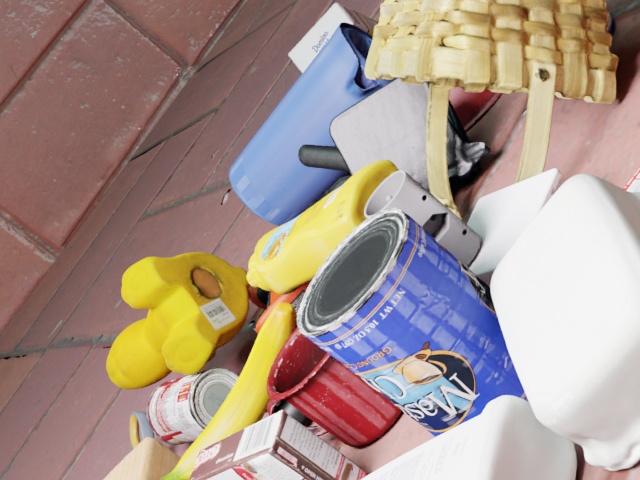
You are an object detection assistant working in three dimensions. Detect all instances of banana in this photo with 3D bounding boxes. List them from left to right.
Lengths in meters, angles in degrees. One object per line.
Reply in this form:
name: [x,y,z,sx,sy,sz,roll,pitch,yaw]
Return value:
banana: [-0.065,0.137,0.904,0.198,0.037,0.069,-57,-15,9]

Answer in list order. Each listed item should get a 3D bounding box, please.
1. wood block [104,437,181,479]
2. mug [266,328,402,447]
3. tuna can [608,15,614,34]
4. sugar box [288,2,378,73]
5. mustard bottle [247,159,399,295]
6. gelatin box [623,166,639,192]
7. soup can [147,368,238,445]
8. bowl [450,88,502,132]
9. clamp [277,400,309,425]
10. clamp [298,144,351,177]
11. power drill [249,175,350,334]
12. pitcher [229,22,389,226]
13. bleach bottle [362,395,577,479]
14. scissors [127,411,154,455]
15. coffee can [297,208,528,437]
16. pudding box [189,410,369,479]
wood block: [-0.146,0.272,0.891,0.090,0.090,0.206,-46,18,15]
mug: [0.010,0.115,0.837,0.117,0.081,0.093,-44,19,21]
tuna can: [0.228,-0.185,0.985,0.086,0.033,0.086,-44,19,19]
sugar box: [0.043,-0.242,1.373,0.093,0.048,0.176,-44,-19,22]
mustard bottle: [-0.006,0.002,0.950,0.192,0.058,0.096,-31,17,45]
gelatin box: [0.232,-0.030,0.676,0.073,0.030,0.089,-52,18,-9]
soup can: [-0.124,0.169,1.080,0.102,0.068,0.068,-24,31,54]
bowl: [0.139,-0.171,1.142,0.162,0.055,0.162,-44,19,19]
clamp: [-0.016,0.127,0.953,0.210,0.036,0.164,-51,18,11]
clamp: [0.049,-0.085,1.128,0.120,0.039,0.171,-28,31,-2]
power drill: [-0.008,0.026,1.107,0.184,0.057,0.187,-50,14,14]
pitcher: [0.004,-0.135,1.297,0.243,0.149,0.145,-46,49,23]
bleach bottle: [0.042,0.182,0.663,0.251,0.068,0.102,-35,24,46]
scissors: [-0.169,0.226,1.096,0.202,0.016,0.096,-15,75,63]
coffee can: [0.070,0.061,0.703,0.103,0.140,0.103,-44,18,19]
pudding box: [-0.033,0.181,0.799,0.114,0.090,0.039,-32,27,44]
